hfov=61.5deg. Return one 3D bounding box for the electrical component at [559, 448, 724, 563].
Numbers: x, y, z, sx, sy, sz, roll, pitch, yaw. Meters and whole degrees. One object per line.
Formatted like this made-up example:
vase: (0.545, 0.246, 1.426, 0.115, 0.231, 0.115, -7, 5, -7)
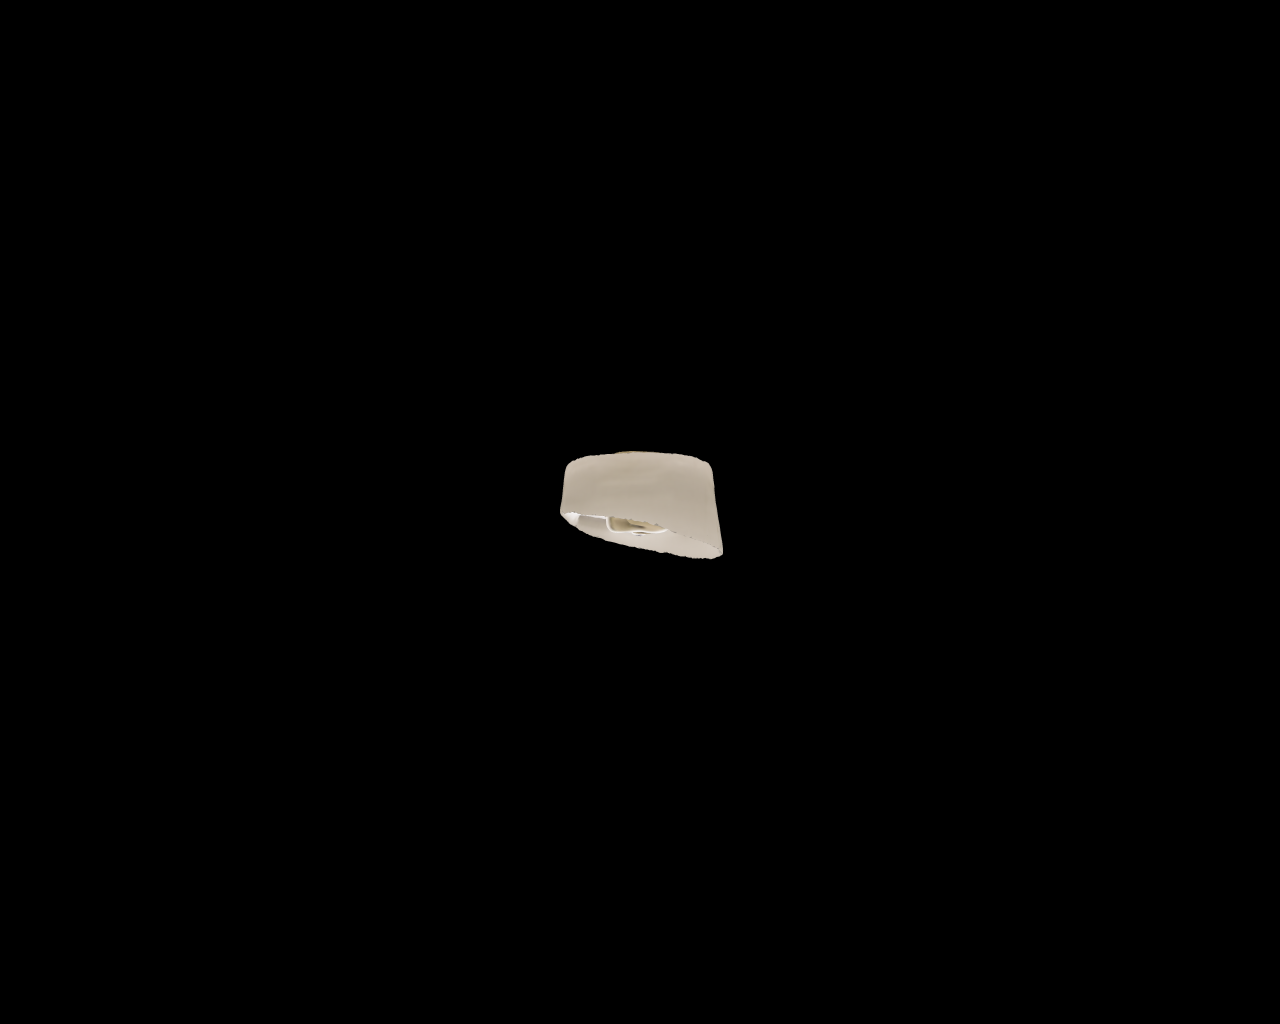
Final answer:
electrical component: (0.001, -0.003, 0.650, 0.099, 0.064, 0.099, 0, -11, 0)
